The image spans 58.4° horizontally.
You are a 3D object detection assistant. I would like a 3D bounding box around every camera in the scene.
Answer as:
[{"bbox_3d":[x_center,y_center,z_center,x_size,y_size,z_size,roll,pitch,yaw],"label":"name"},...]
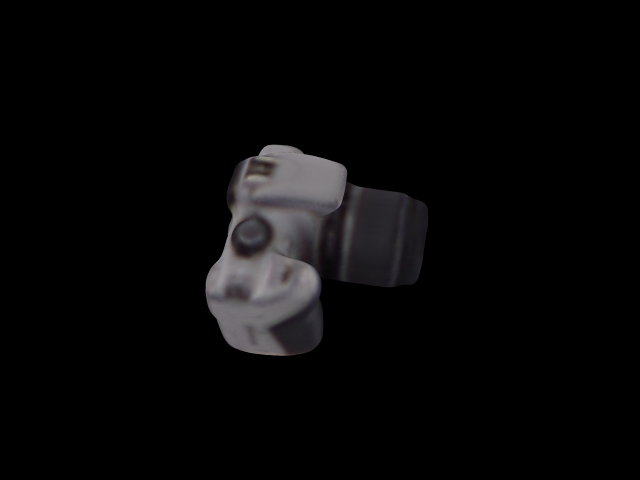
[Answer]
[{"bbox_3d":[0.004,0.001,0.400,0.136,0.101,0.143,8,57,5],"label":"camera"}]
